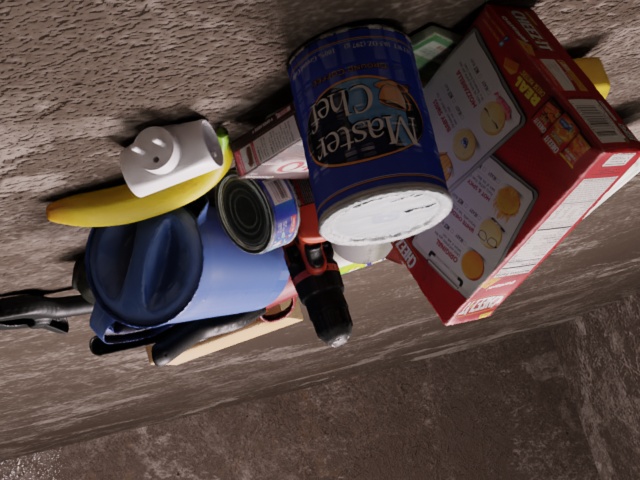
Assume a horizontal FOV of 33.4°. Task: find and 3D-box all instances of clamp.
[{"bbox_3d":[-0.156,0.101,1.251,0.165,0.036,0.209,-2,-166,46],"label":"clamp"},{"bbox_3d":[-0.347,0.093,1.315,0.171,0.039,0.120,3,152,-41],"label":"clamp"}]

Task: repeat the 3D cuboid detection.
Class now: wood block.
[{"bbox_3d":[-0.142,0.102,1.499,0.206,0.090,0.090,-21,167,14],"label":"wood block"}]

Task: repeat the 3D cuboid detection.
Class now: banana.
[{"bbox_3d":[-0.154,-0.050,0.978,0.198,0.037,0.069,-24,139,17],"label":"banana"}]

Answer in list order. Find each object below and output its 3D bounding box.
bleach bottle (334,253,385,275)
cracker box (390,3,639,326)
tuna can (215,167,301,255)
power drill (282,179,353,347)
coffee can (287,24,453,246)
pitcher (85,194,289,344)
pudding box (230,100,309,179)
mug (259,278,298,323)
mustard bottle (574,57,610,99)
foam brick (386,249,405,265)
[{"bbox_3d":[0.089,-0.005,1.405,0.250,0.068,0.103,-15,169,-18],"label":"bleach bottle"},{"bbox_3d":[0.140,-0.060,0.883,0.071,0.164,0.214,-5,143,-41],"label":"cracker box"},{"bbox_3d":[-0.059,-0.030,0.990,0.033,0.086,0.086,-24,174,-38],"label":"tuna can"},{"bbox_3d":[-0.007,0.001,1.082,0.057,0.184,0.188,-17,158,-10],"label":"power drill"},{"bbox_3d":[0.036,-0.079,0.822,0.102,0.140,0.103,-10,160,-4],"label":"coffee can"},{"bbox_3d":[-0.132,0.031,1.123,0.149,0.145,0.242,-6,175,22],"label":"pitcher"},{"bbox_3d":[-0.008,-0.085,0.934,0.113,0.039,0.090,0,159,-46],"label":"pudding box"},{"bbox_3d":[-0.069,0.055,1.359,0.081,0.117,0.093,-22,-153,2],"label":"mug"},{"bbox_3d":[0.171,-0.128,1.003,0.191,0.058,0.096,-10,164,-25],"label":"mustard bottle"},{"bbox_3d":[0.094,-0.010,1.315,0.053,0.051,0.078,-31,-155,-20],"label":"foam brick"}]
